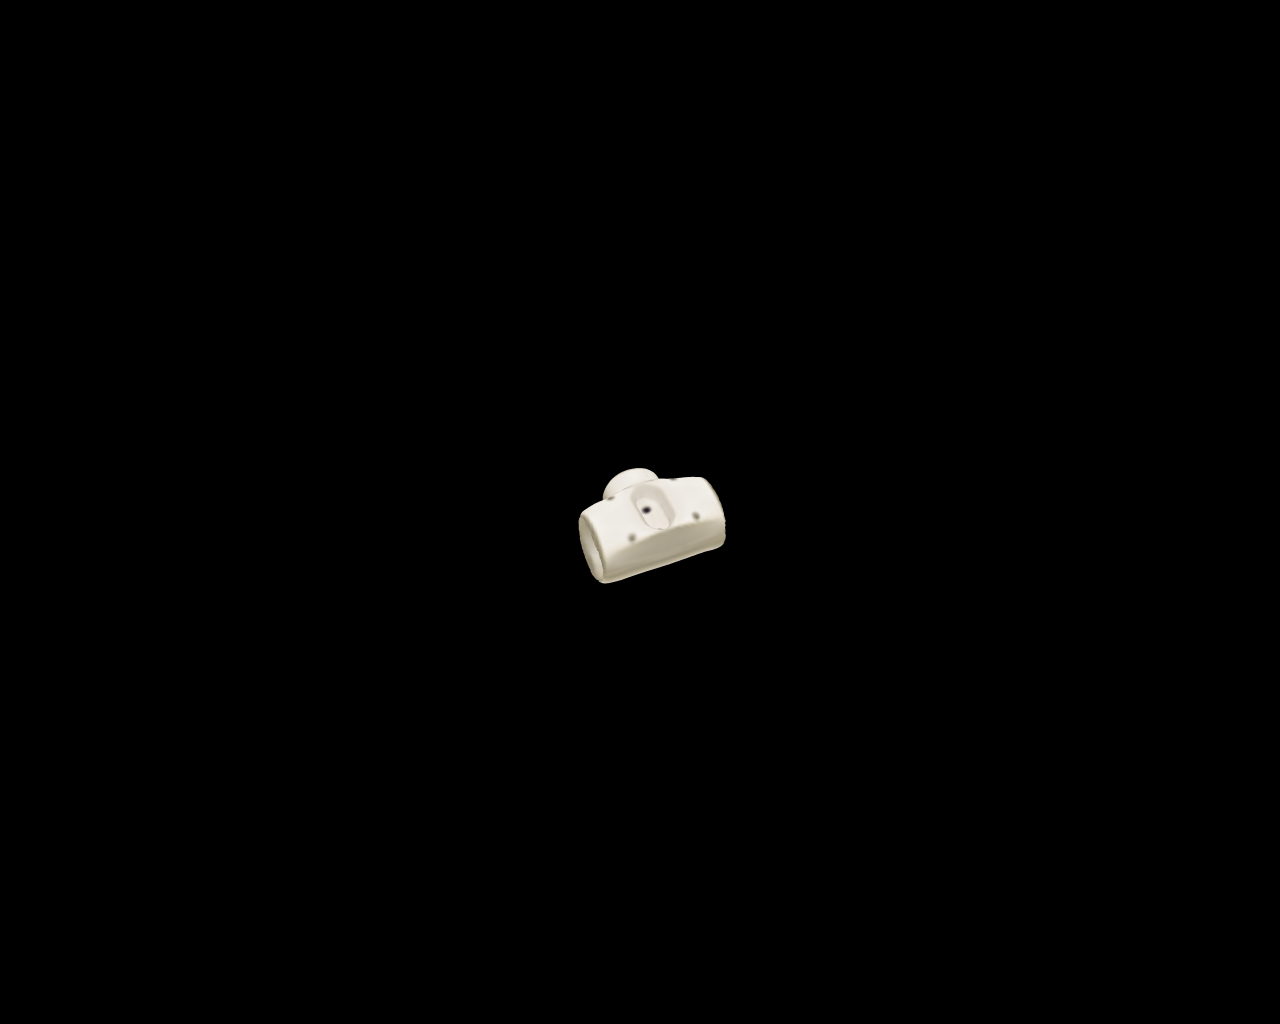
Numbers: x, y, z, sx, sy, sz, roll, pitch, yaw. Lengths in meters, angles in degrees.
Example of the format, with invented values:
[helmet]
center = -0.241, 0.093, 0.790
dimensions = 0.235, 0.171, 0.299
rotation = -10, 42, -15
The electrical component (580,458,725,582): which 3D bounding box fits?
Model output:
[electrical component]
center = 0.001, -0.003, 0.650
dimensions = 0.077, 0.079, 0.043
rotation = -17, -39, -14
